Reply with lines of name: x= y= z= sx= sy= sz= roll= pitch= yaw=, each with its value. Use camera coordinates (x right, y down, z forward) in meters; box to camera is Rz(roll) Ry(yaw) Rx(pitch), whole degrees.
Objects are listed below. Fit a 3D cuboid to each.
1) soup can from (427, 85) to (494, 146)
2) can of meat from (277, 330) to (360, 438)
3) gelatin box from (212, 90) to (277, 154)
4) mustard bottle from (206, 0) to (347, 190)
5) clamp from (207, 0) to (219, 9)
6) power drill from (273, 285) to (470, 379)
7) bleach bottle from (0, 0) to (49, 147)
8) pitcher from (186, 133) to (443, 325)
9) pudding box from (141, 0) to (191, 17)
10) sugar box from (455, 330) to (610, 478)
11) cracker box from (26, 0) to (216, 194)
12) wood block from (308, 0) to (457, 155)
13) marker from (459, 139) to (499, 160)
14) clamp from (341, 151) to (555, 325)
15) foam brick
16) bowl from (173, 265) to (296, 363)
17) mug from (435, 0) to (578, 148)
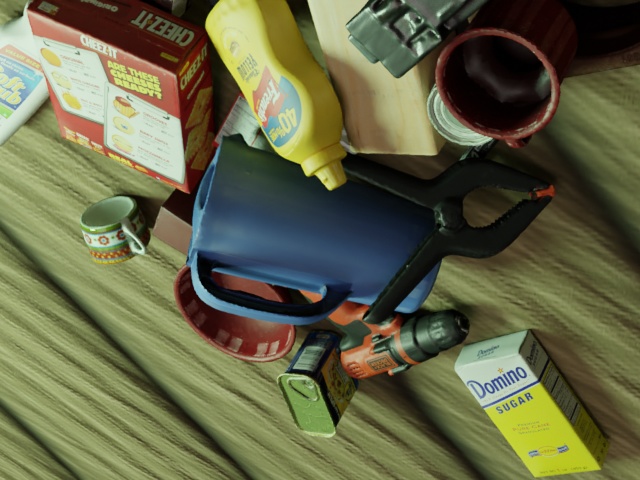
soup can: x=0.139 y=-0.135 z=0.907 sx=0.068 sy=0.102 sz=0.068 roll=17 pitch=135 yaw=17
can of meat: x=0.001 y=0.171 z=1.280 sx=0.058 sy=0.083 sz=0.102 roll=1 pitch=128 yaw=31
gelatin box: x=-0.063 y=-0.112 z=1.105 sx=0.073 sy=0.030 sz=0.089 roll=36 pitch=137 yaw=0
mustard bottle: x=-0.030 y=-0.131 z=0.948 sx=0.191 sy=0.058 sz=0.096 roll=61 pitch=147 yaw=2
clamp: x=-0.080 y=-0.264 z=0.971 sx=0.120 sy=0.039 sz=0.172 roll=27 pitch=133 yaw=9
power drill: x=0.051 y=0.069 z=1.178 sx=0.185 sy=0.057 sz=0.187 roll=-27 pitch=111 yaw=43
bleach bottle: x=-0.335 y=-0.197 z=1.174 sx=0.102 sy=0.068 sz=0.251 roll=44 pitch=134 yaw=-12
pitcher: x=-0.007 y=0.001 z=1.051 sx=0.242 sy=0.145 sz=0.149 roll=16 pitch=104 yaw=-8
pudding box: x=-0.169 y=-0.265 z=0.999 sx=0.113 sy=0.039 sz=0.090 roll=39 pitch=161 yaw=2
sugar box: x=0.234 y=0.184 z=1.177 sx=0.094 sy=0.048 sz=0.176 roll=-22 pitch=115 yaw=43
cracker box: x=-0.192 y=-0.155 z=1.079 sx=0.164 sy=0.072 sz=0.214 roll=24 pitch=152 yaw=10
wood block: x=0.057 y=-0.185 z=0.921 sx=0.090 sy=0.090 sz=0.206 roll=4 pitch=130 yaw=29
marker: x=0.144 y=-0.076 z=1.017 sx=0.020 sy=0.020 sz=0.121 roll=34 pitch=137 yaw=0
clamp: x=0.116 y=-0.012 z=0.994 sx=0.210 sy=0.036 sz=0.164 roll=-7 pitch=97 yaw=-5
foam brick: x=-0.144 y=-0.031 z=1.192 sx=0.051 sy=0.078 sz=0.053 roll=31 pitch=137 yaw=1
bowl: x=-0.091 y=0.069 z=1.266 sx=0.162 sy=0.055 sz=0.162 roll=17 pitch=135 yaw=18
mug: x=0.146 y=-0.126 z=0.801 sx=0.093 sy=0.081 sz=0.117 roll=2 pitch=129 yaw=30
